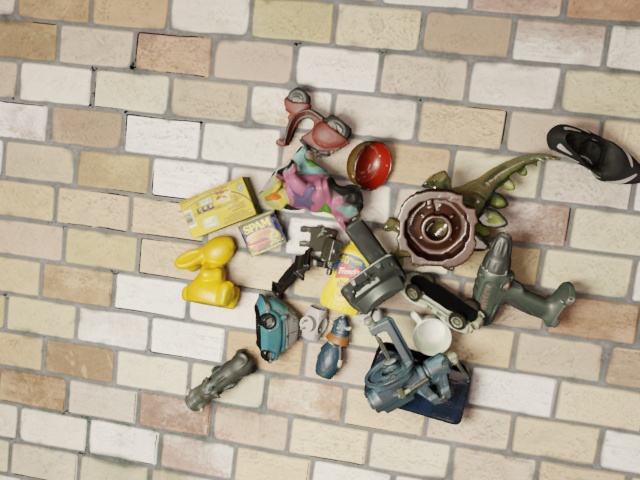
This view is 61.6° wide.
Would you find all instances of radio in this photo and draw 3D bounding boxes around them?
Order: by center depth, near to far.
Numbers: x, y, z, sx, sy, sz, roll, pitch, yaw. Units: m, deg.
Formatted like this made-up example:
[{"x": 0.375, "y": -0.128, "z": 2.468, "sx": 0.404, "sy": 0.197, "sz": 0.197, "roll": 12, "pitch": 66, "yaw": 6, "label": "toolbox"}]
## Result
[{"x": 0.228, "y": 0.331, "z": 1.257, "sx": 0.230, "sy": 0.073, "sz": 0.131, "roll": 15, "pitch": 96, "yaw": 4, "label": "radio"}]

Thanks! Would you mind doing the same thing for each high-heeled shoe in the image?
[{"x": 0.592, "y": -0.178, "z": 1.124, "sx": 0.249, "sy": 0.145, "sz": 0.086, "roll": 21, "pitch": 98, "yaw": 7, "label": "high-heeled shoe"}]

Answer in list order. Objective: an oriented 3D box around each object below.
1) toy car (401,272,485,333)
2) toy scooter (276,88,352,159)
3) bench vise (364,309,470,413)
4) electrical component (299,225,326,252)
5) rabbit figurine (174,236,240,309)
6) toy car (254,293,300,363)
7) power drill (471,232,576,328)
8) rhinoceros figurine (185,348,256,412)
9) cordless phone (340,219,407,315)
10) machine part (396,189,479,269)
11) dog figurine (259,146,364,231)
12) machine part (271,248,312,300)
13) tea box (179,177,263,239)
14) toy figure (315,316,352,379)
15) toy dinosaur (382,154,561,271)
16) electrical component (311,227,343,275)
[{"x": 0.272, "y": 0.138, "z": 1.203, "sx": 0.202, "sy": 0.073, "sz": 0.056, "roll": 33, "pitch": 137, "yaw": 26, "label": "toy car"}, {"x": -0.026, "y": -0.248, "z": 1.236, "sx": 0.184, "sy": 0.075, "sz": 0.135, "roll": 38, "pitch": 99, "yaw": 6, "label": "toy scooter"}, {"x": 0.179, "y": 0.258, "z": 1.159, "sx": 0.224, "sy": 0.129, "sz": 0.240, "roll": -27, "pitch": 98, "yaw": 12, "label": "bench vise"}, {"x": -0.003, "y": -0.004, "z": 1.281, "sx": 0.094, "sy": 0.021, "sz": 0.063, "roll": 6, "pitch": 95, "yaw": 7, "label": "electrical component"}, {"x": -0.259, "y": 0.071, "z": 1.292, "sx": 0.163, "sy": 0.121, "sz": 0.173, "roll": 11, "pitch": 83, "yaw": 16, "label": "rabbit figurine"}, {"x": -0.099, "y": 0.206, "z": 1.276, "sx": 0.103, "sy": 0.109, "sz": 0.161, "roll": -6, "pitch": 104, "yaw": -15, "label": "toy car"}, {"x": 0.443, "y": 0.104, "z": 1.175, "sx": 0.207, "sy": 0.086, "sz": 0.231, "roll": 14, "pitch": 120, "yaw": -5, "label": "power drill"}, {"x": -0.239, "y": 0.343, "z": 1.300, "sx": 0.190, "sy": 0.112, "sz": 0.073, "roll": -37, "pitch": 92, "yaw": 2, "label": "rhinoceros figurine"}, {"x": 0.091, "y": 0.058, "z": 1.188, "sx": 0.146, "sy": 0.089, "sz": 0.184, "roll": -35, "pitch": 94, "yaw": 6, "label": "cordless phone"}, {"x": 0.246, "y": -0.026, "z": 1.134, "sx": 0.179, "sy": 0.056, "sz": 0.179, "roll": 2, "pitch": 104, "yaw": 10, "label": "machine part"}, {"x": -0.007, "y": -0.091, "z": 1.230, "sx": 0.219, "sy": 0.108, "sz": 0.191, "roll": 42, "pitch": 130, "yaw": -14, "label": "dog figurine"}, {"x": -0.066, "y": 0.083, "z": 1.269, "sx": 0.039, "sy": 0.084, "sz": 0.139, "roll": 31, "pitch": 121, "yaw": -23, "label": "machine part"}, {"x": -0.236, "y": -0.077, "z": 1.282, "sx": 0.170, "sy": 0.068, "sz": 0.098, "roll": -19, "pitch": 93, "yaw": 8, "label": "tea box"}, {"x": 0.033, "y": 0.253, "z": 1.283, "sx": 0.064, "sy": 0.058, "sz": 0.154, "roll": 21, "pitch": 93, "yaw": -1, "label": "toy figure"}, {"x": 0.303, "y": -0.061, "z": 1.199, "sx": 0.198, "sy": 0.105, "sz": 0.471, "roll": 45, "pitch": 107, "yaw": -4, "label": "toy dinosaur"}, {"x": 0.015, "y": 0.023, "z": 1.238, "sx": 0.045, "sy": 0.078, "sz": 0.102, "roll": 13, "pitch": 98, "yaw": -17, "label": "electrical component"}]
